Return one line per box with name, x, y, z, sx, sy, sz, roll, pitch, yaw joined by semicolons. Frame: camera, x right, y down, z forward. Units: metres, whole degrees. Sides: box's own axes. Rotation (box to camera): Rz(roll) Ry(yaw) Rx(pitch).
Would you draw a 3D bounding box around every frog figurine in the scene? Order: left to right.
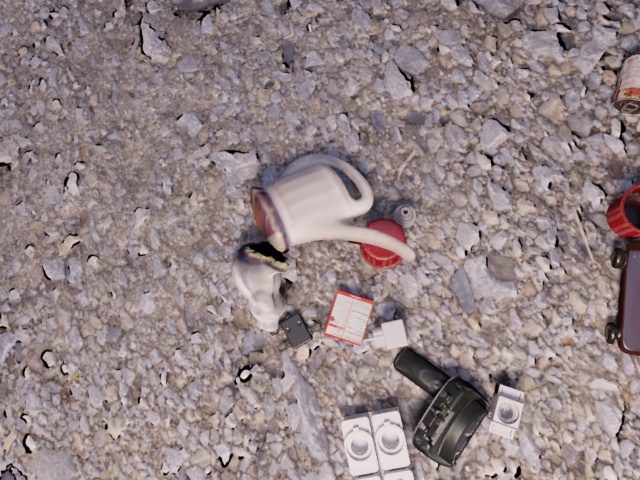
frog figurine;-0.116;0.089;0.972;0.122;0.157;0.139;5;22;-29

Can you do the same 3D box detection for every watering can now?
watering can;0.003;-0.047;0.935;0.225;0.101;0.354;-24;45;-11
